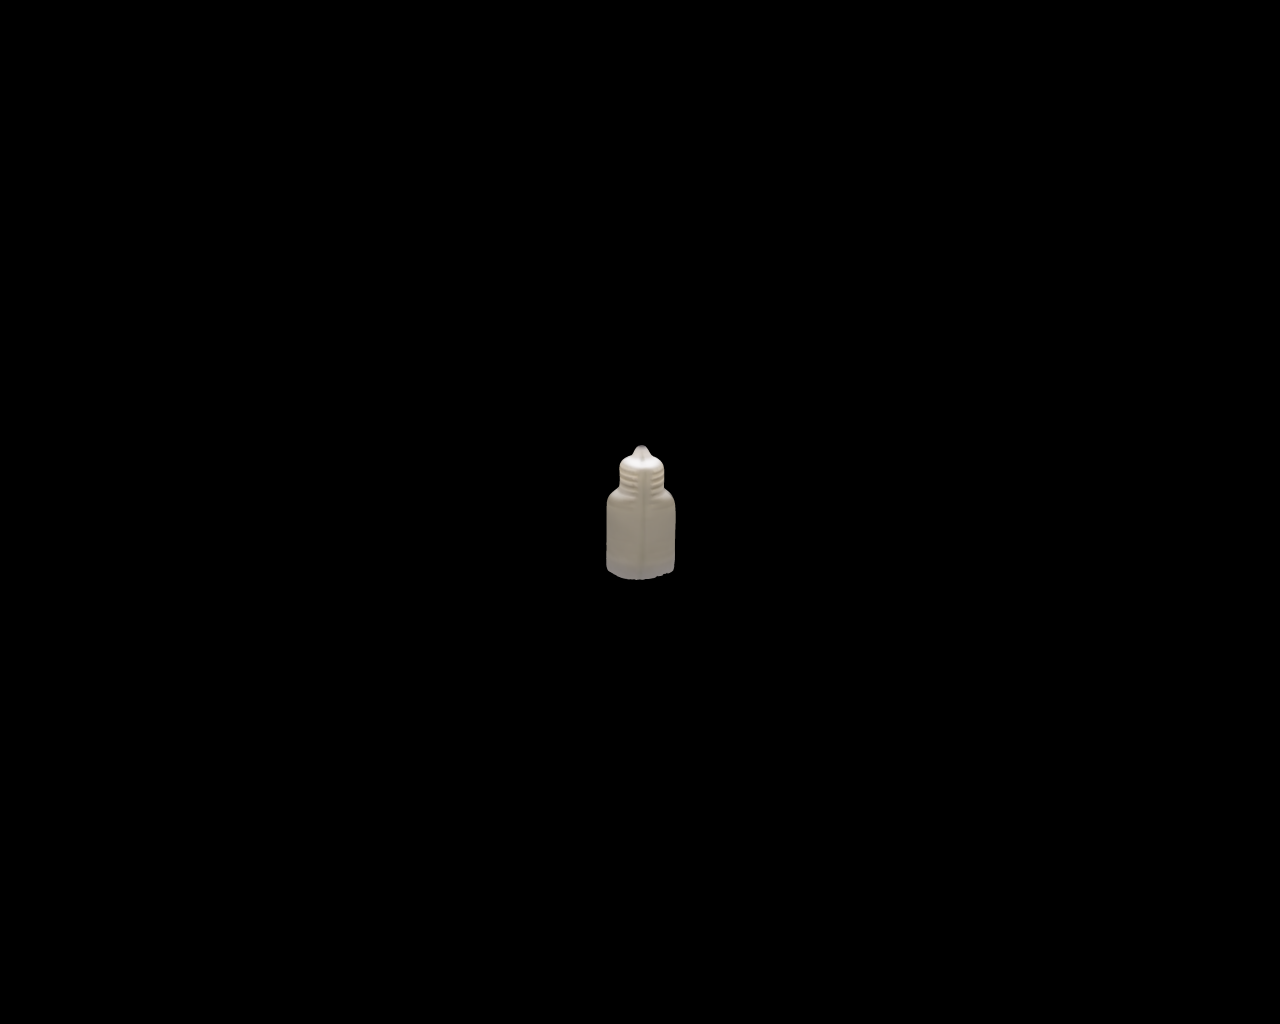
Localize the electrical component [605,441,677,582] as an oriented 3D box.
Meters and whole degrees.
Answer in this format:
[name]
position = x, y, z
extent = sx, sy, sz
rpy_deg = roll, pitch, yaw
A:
[electrical component]
position = 0.001, -0.003, 0.650
extent = 0.043, 0.080, 0.043
rpy_deg = 0, 15, 0
